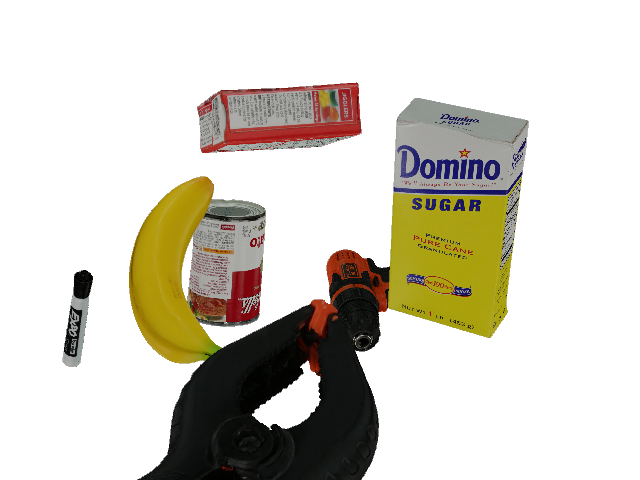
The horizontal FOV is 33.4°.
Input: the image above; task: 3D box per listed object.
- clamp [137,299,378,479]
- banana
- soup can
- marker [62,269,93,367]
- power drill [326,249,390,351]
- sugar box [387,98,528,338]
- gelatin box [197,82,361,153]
[{"bbox_3d":[-0.019,0.091,0.386,0.120,0.039,0.171,25,49,17],"label":"clamp"},{"bbox_3d":[-0.104,0.021,0.770,0.069,0.037,0.198,7,42,-19],"label":"banana"},{"bbox_3d":[-0.086,0.019,0.971,0.068,0.102,0.068,5,16,-1],"label":"soup can"},{"bbox_3d":[-0.247,0.079,1.084,0.020,0.121,0.020,11,35,-8],"label":"marker"},{"bbox_3d":[0.103,0.060,1.189,0.187,0.057,0.184,-3,28,-4],"label":"power drill"},{"bbox_3d":[0.103,-0.016,0.826,0.093,0.176,0.048,15,38,23],"label":"sugar box"},{"bbox_3d":[-0.025,-0.066,0.580,0.073,0.030,0.089,-5,3,-14],"label":"gelatin box"}]
